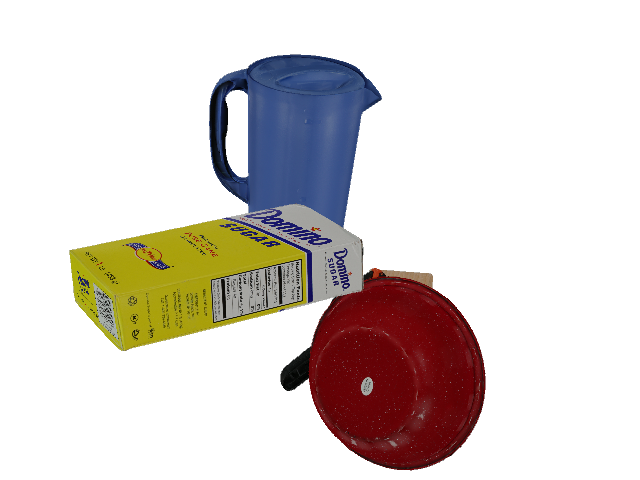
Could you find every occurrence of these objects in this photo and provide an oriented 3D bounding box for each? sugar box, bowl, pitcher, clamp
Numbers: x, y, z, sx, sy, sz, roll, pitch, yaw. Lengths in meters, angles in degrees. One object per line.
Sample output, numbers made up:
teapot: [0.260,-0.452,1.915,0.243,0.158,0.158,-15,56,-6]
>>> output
sugar box: [-0.069,0.019,0.717,0.176,0.048,0.093,-16,26,-26]
bowl: [0.048,0.112,0.861,0.162,0.162,0.055,0,3,30]
pitcher: [-0.034,-0.083,1.217,0.144,0.243,0.149,-20,37,-40]
clamp: [0.046,0.098,1.072,0.120,0.039,0.171,17,50,19]

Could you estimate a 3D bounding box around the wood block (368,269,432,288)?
wood block: [0.091,0.116,1.391,0.091,0.090,0.206,5,19,10]
